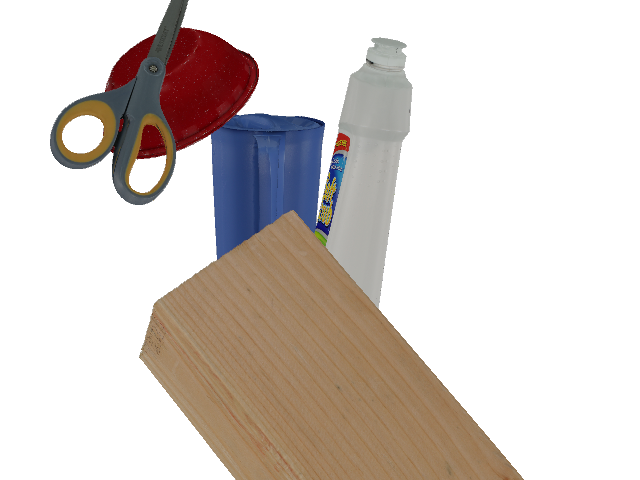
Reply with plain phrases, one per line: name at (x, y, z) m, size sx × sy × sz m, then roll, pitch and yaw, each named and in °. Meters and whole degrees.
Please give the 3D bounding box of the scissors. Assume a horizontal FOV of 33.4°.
scissors at (-0.141, -0.119, 0.771) m, size 0.096 × 0.202 × 0.016 m, roll 8°, pitch -27°, yaw -19°

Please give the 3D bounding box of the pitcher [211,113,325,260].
pitcher at (-0.064, -0.024, 1.246) m, size 0.145 × 0.243 × 0.148 m, roll 13°, pitch 19°, yaw 38°

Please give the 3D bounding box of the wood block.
wood block at (0.010, 0.100, 0.538) m, size 0.090 × 0.206 × 0.090 m, roll -35°, pitch -12°, yaw -26°

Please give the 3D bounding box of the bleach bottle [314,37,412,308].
bleach bottle at (0.033, -0.044, 0.887) m, size 0.068 × 0.251 × 0.102 m, roll 7°, pitch 23°, yaw -8°

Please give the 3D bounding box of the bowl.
bowl at (-0.141, -0.148, 0.987) m, size 0.162 × 0.055 × 0.162 m, roll -17°, pitch 39°, yaw 14°
